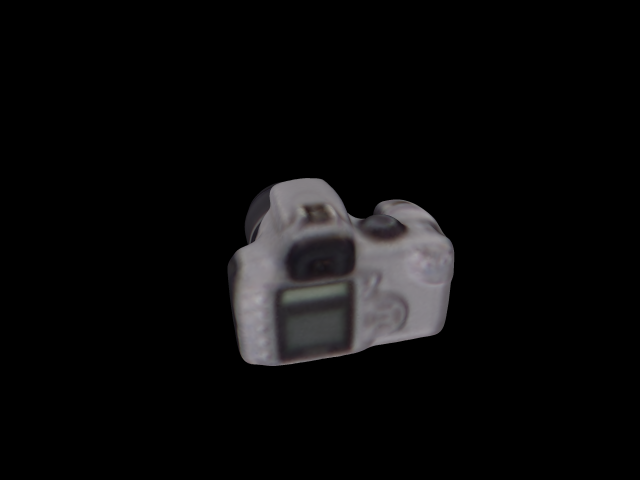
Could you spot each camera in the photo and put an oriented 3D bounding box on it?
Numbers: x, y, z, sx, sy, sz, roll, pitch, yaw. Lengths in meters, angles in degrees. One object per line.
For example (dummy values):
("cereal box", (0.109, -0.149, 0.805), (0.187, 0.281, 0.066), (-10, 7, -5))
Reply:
("camera", (0.004, 0.001, 0.400), (0.143, 0.101, 0.136), (-7, 31, -12))
